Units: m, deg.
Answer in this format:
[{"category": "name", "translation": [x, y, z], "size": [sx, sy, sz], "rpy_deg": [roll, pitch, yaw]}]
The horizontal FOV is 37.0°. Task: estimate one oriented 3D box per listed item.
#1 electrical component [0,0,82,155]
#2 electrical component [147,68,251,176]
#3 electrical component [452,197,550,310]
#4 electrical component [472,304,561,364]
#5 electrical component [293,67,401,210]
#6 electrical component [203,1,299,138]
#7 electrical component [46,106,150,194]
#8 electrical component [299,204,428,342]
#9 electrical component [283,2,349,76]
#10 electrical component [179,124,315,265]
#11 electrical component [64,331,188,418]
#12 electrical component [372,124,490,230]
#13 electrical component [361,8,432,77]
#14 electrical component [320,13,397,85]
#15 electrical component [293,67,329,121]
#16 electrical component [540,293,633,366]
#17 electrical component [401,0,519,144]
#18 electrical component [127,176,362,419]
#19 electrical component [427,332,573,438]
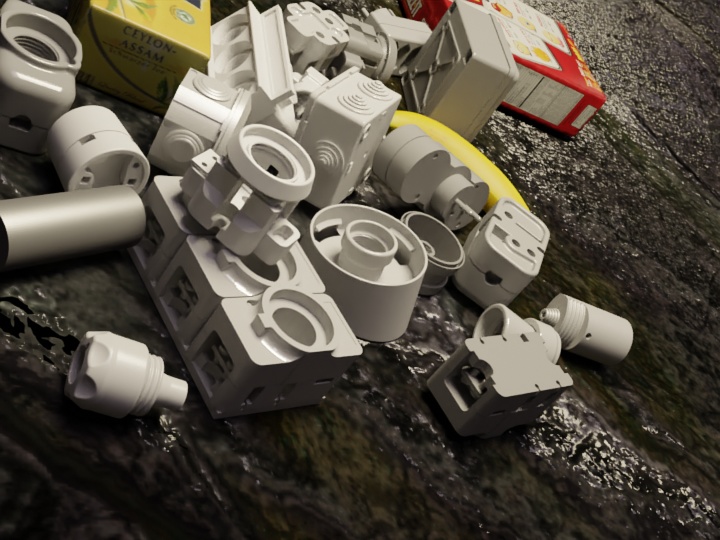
[{"category": "electrical component", "translation": [-0.221, -0.132, 0.711], "size": [0.054, 0.059, 0.095], "rpy_deg": [17, 39, -31]}, {"category": "electrical component", "translation": [-0.113, -0.099, 0.761], "size": [0.051, 0.080, 0.080], "rpy_deg": [26, 35, -10]}, {"category": "electrical component", "translation": [0.115, -0.010, 0.898], "size": [0.054, 0.059, 0.095], "rpy_deg": [37, 33, -3]}, {"category": "electrical component", "translation": [0.122, 0.056, 0.837], "size": [0.055, 0.045, 0.045], "rpy_deg": [23, 36, -24]}, {"category": "electrical component", "translation": [-0.015, -0.102, 0.846], "size": [0.048, 0.099, 0.099], "rpy_deg": [30, 31, 9]}, {"category": "electrical component", "translation": [-0.086, -0.149, 0.857], "size": [0.063, 0.079, 0.121], "rpy_deg": [51, 19, -41]}, {"category": "electrical component", "translation": [-0.171, -0.073, 0.695], "size": [0.055, 0.055, 0.047], "rpy_deg": [0, 46, -45]}, {"category": "electrical component", "translation": [0.000, 0.000, 0.789], "size": [0.099, 0.064, 0.099], "rpy_deg": [15, 37, -11]}, {"category": "electrical component", "translation": [-0.052, -0.199, 0.964], "size": [0.058, 0.057, 0.078], "rpy_deg": [46, 33, 10]}, {"category": "electrical component", "translation": [-0.064, -0.050, 0.653], "size": [0.078, 0.057, 0.058], "rpy_deg": [41, 33, 3]}, {"category": "electrical component", "translation": [-0.126, 0.060, 0.588], "size": [0.062, 0.043, 0.043], "rpy_deg": [22, 36, -27]}, {"category": "electrical component", "translation": [0.072, -0.065, 0.887], "size": [0.073, 0.052, 0.138], "rpy_deg": [45, 10, 29]}, {"category": "electrical component", "translation": [0.027, -0.241, 1.102], "size": [0.083, 0.047, 0.075], "rpy_deg": [-2, 51, -46]}, {"category": "electrical component", "translation": [-0.002, -0.203, 1.018], "size": [0.057, 0.058, 0.078], "rpy_deg": [13, 41, -30]}, {"category": "electrical component", "translation": [-0.041, -0.139, 0.914], "size": [0.066, 0.048, 0.055], "rpy_deg": [37, 25, -4]}, {"category": "electrical component", "translation": [0.186, 0.049, 0.910], "size": [0.081, 0.043, 0.043], "rpy_deg": [21, 37, -26]}, {"category": "electrical component", "translation": [0.095, -0.187, 1.047], "size": [0.056, 0.108, 0.108], "rpy_deg": [19, 37, -24]}, {"category": "electrical component", "translation": [-0.075, 0.011, 0.681], "size": [0.089, 0.061, 0.150], "rpy_deg": [-2, 50, -46]}, {"category": "electrical component", "translation": [0.098, 0.083, 0.770], "size": [0.089, 0.055, 0.050], "rpy_deg": [-2, 50, -46]}]
